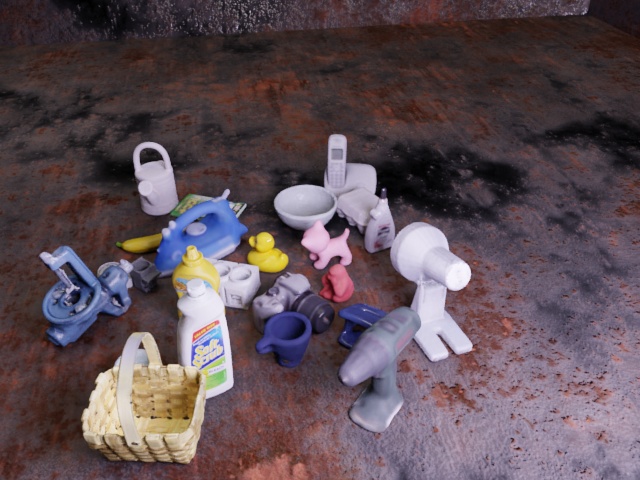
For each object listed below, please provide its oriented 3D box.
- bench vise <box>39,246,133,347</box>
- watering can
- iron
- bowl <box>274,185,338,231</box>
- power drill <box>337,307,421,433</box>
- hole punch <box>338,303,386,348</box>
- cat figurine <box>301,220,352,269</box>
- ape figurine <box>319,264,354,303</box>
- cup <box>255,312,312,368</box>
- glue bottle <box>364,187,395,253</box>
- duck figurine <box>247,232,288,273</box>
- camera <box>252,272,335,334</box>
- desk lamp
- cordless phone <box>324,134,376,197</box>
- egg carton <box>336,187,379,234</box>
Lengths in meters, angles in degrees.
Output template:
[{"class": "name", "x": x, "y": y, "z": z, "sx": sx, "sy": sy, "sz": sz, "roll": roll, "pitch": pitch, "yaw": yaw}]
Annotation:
[{"class": "bench vise", "x": -0.487, "y": 0.082, "z": 1.168, "sx": 0.121, "sy": 0.220, "sz": 0.207, "roll": 11, "pitch": 37, "yaw": 14}, {"class": "watering can", "x": -0.441, "y": -0.168, "z": 1.532, "sx": 0.101, "sy": 0.194, "sz": 0.172, "roll": -14, "pitch": 38, "yaw": -18}, {"class": "iron", "x": -0.302, "y": -0.020, "z": 1.374, "sx": 0.118, "sy": 0.141, "sz": 0.259, "roll": 29, "pitch": 45, "yaw": 34}, {"class": "bowl", "x": -0.037, "y": -0.073, "z": 1.504, "sx": 0.167, "sy": 0.075, "sz": 0.167, "roll": 0, "pitch": 36, "yaw": 0}, {"class": "power drill", "x": 0.100, "y": 0.226, "z": 0.980, "sx": 0.075, "sy": 0.208, "sz": 0.230, "roll": 21, "pitch": 41, "yaw": 26}, {"class": "hole punch", "x": 0.096, "y": 0.168, "z": 1.161, "sx": 0.108, "sy": 0.091, "sz": 0.101, "roll": 21, "pitch": 41, "yaw": 26}, {"class": "cat figurine", "x": 0.012, "y": 0.005, "z": 1.361, "sx": 0.128, "sy": 0.118, "sz": 0.067, "roll": -10, "pitch": 37, "yaw": -14}, {"class": "ape figurine", "x": 0.038, "y": 0.091, "z": 1.264, "sx": 0.076, "sy": 0.092, "sz": 0.077, "roll": -5, "pitch": 36, "yaw": -6}, {"class": "cup", "x": -0.071, "y": 0.206, "z": 1.104, "sx": 0.118, "sy": 0.095, "sz": 0.091, "roll": -26, "pitch": 43, "yaw": -31}, {"class": "glue bottle", "x": 0.148, "y": -0.052, "z": 1.392, "sx": 0.078, "sy": 0.173, "sz": 0.037, "roll": -20, "pitch": 40, "yaw": -25}, {"class": "duck figurine", "x": -0.126, "y": 0.023, "z": 1.362, "sx": 0.104, "sy": 0.086, "sz": 0.078, "roll": 16, "pitch": 39, "yaw": 21}, {"class": "camera", "x": -0.048, "y": 0.139, "z": 1.191, "sx": 0.136, "sy": 0.101, "sz": 0.143, "roll": 27, "pitch": 44, "yaw": 32}, {"class": "desk lamp", "x": 0.231, "y": 0.095, "z": 1.156, "sx": 0.118, "sy": 0.214, "sz": 0.202, "roll": -14, "pitch": 38, "yaw": -18}, {"class": "cordless phone", "x": 0.084, "y": -0.203, "z": 1.589, "sx": 0.147, "sy": 0.185, "sz": 0.094, "roll": -1, "pitch": 36, "yaw": -1}, {"class": "egg carton", "x": 0.112, "y": -0.080, "z": 1.518, "sx": 0.107, "sy": 0.069, "sz": 0.149, "roll": -23, "pitch": 42, "yaw": -28}]
